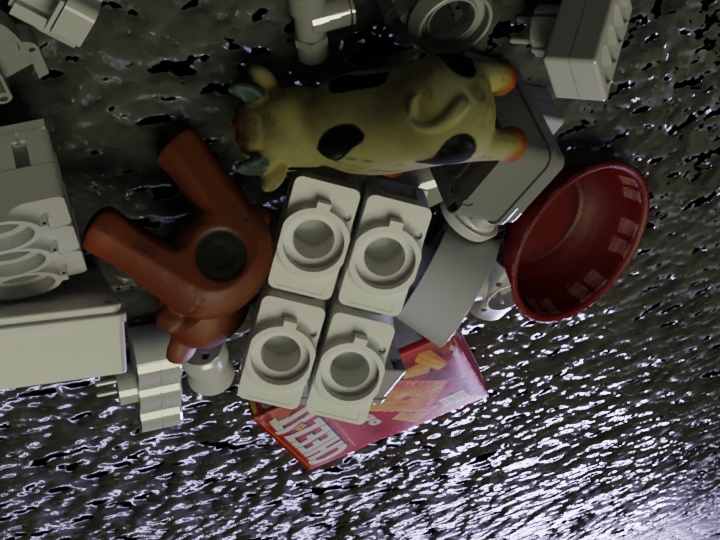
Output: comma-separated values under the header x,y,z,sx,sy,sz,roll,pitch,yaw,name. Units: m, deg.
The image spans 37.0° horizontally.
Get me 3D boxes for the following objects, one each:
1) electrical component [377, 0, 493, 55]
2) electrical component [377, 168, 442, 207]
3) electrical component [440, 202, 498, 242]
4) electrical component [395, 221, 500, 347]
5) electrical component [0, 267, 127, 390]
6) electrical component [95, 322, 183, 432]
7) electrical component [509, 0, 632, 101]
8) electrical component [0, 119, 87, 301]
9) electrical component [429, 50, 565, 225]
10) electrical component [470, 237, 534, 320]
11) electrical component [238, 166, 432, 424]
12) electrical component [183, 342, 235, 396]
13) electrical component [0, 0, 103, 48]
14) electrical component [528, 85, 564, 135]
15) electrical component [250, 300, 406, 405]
x,y,z,sx,sy,sz,roll,pitch,yaw,name
0.053,-0.179,0.708,0.078,0.057,0.058,-40,143,26,electrical component
0.038,-0.063,0.877,0.077,0.044,0.079,-18,147,-6,electrical component
0.105,-0.061,0.902,0.078,0.058,0.057,-15,154,-50,electrical component
0.070,0.006,0.945,0.060,0.108,0.108,29,133,-2,electrical component
-0.239,0.042,0.809,0.109,0.109,0.056,-6,108,-22,electrical component
-0.202,0.100,0.970,0.074,0.052,0.138,-10,146,-16,electrical component
0.145,-0.170,0.766,0.076,0.083,0.047,9,157,26,electrical component
-0.237,-0.032,0.712,0.089,0.061,0.150,-13,165,-12,electrical component
0.093,-0.098,0.795,0.057,0.113,0.078,9,137,-33,electrical component
0.117,0.011,1.027,0.079,0.044,0.077,-5,144,-23,electrical component
-0.022,0.020,0.832,0.105,0.060,0.186,14,110,-8,electrical component
-0.141,0.083,0.987,0.045,0.045,0.055,-17,146,-7,electrical component
-0.171,-0.164,0.594,0.057,0.078,0.058,25,128,-25,electrical component
0.127,-0.098,0.847,0.047,0.076,0.065,4,139,-33,electrical component
-0.030,0.063,0.962,0.109,0.108,0.056,6,136,-35,electrical component
